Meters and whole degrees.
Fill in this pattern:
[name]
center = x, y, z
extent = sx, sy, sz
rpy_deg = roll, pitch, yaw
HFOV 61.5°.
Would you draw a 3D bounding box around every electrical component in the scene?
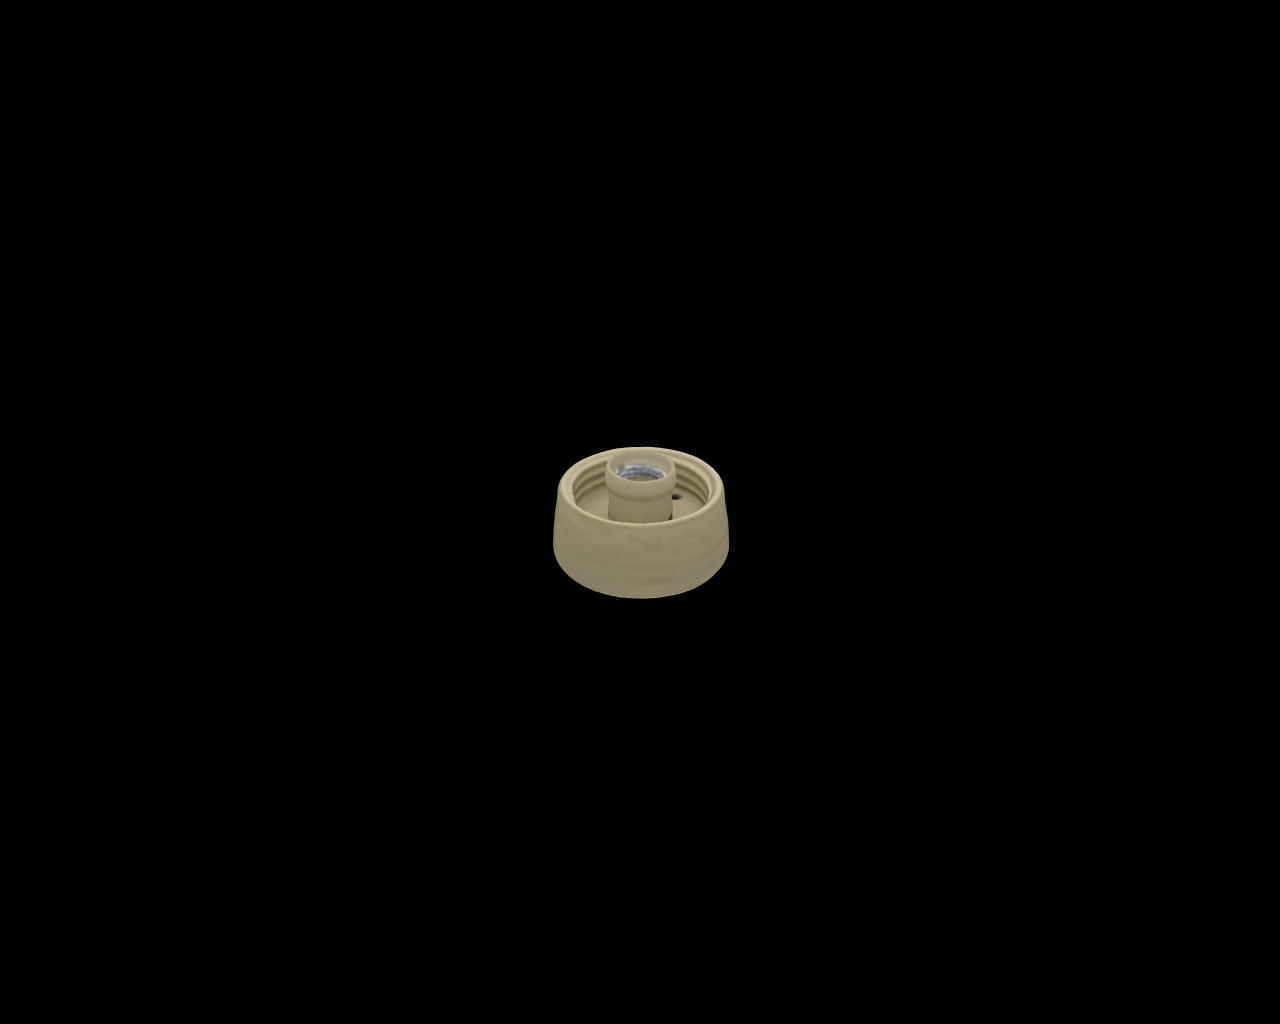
[electrical component]
center = 0.001, -0.003, 0.650
extent = 0.108, 0.060, 0.108
rpy_deg = 0, 31, 0
